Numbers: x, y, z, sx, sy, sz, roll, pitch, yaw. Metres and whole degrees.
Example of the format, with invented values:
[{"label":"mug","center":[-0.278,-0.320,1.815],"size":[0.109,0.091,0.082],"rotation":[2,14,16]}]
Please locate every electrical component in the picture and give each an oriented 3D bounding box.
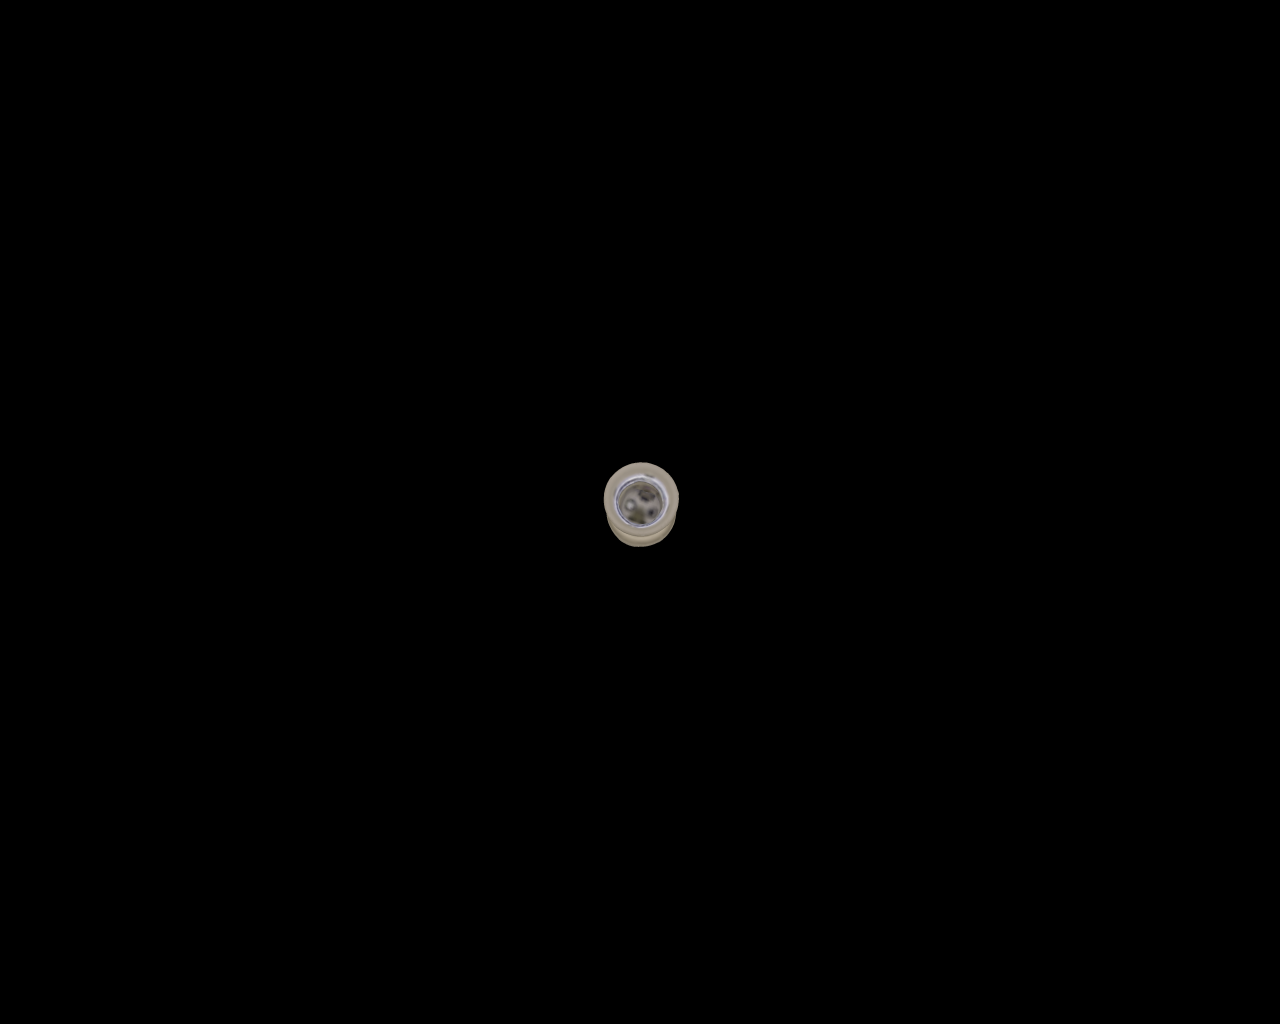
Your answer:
[{"label":"electrical component","center":[0.001,-0.003,0.650],"size":[0.045,0.045,0.055],"rotation":[0,-12,0]}]
